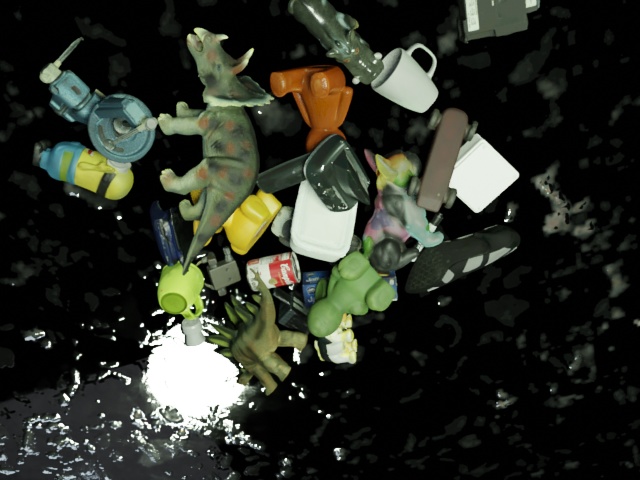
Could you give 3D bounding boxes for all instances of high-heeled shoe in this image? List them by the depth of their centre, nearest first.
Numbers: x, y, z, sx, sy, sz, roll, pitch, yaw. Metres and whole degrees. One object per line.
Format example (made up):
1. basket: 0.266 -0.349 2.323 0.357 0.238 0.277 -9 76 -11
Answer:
1. high-heeled shoe: 0.303 0.047 1.146 0.145 0.086 0.248 10 141 -39

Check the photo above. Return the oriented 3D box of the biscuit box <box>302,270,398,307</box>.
1. biscuit box: 0.063 0.099 1.159 0.203 0.063 0.059 -6 116 3

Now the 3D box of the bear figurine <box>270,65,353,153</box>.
1. bear figurine: -0.006 -0.209 0.966 0.120 0.132 0.195 13 117 27

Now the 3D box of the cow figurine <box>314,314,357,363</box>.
1. cow figurine: 0.028 0.207 1.213 0.098 0.068 0.167 -7 122 11

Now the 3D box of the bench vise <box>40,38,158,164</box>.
1. bench vise: -0.360 -0.219 0.920 0.129 0.241 0.223 -48 129 -25

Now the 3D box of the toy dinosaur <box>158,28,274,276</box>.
1. toy dinosaur: -0.172 -0.146 0.942 0.192 0.131 0.404 -4 95 14

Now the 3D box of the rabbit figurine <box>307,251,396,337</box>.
1. rabbit figurine: 0.035 0.111 1.049 0.170 0.159 0.121 -43 101 -6

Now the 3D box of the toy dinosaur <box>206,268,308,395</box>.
1. toy dinosaur: -0.137 0.210 1.140 0.199 0.105 0.471 29 139 1

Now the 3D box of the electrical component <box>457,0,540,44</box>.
1. electrical component: 0.297 -0.401 0.898 0.134 0.058 0.114 -10 119 5

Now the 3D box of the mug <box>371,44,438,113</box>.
1. mug: 0.163 -0.285 0.953 0.107 0.081 0.109 30 109 -27

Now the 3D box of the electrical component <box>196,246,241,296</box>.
1. electrical component: -0.217 0.068 1.156 0.078 0.045 0.102 -29 121 -17

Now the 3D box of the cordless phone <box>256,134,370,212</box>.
1. cordless phone: -0.012 -0.099 0.976 0.184 0.089 0.146 -17 143 18

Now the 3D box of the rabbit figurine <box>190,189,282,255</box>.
1. rabbit figurine: -0.186 -0.063 1.063 0.173 0.122 0.162 39 121 -4

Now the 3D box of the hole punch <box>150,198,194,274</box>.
1. hole punch: -0.298 -0.016 1.074 0.092 0.116 0.142 0 118 9

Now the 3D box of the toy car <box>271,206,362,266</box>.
1. toy car: -0.002 -0.003 1.111 0.202 0.056 0.073 24 109 -14

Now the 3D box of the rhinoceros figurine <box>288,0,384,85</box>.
1. rhinoceros figurine: 0.032 -0.343 0.899 0.190 0.112 0.073 44 108 -12

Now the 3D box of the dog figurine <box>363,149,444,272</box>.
1. dog figurine: 0.131 -0.068 1.044 0.191 0.108 0.219 -32 110 1

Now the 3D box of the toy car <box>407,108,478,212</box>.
1. toy car: 0.223 -0.147 0.988 0.089 0.053 0.202 17 81 2

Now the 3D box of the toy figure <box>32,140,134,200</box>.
1. toy figure: -0.449 -0.136 1.027 0.180 0.082 0.089 13 129 -12

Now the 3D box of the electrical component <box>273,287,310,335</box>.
1. electrical component: -0.065 0.154 1.182 0.119 0.075 0.047 34 112 -21
